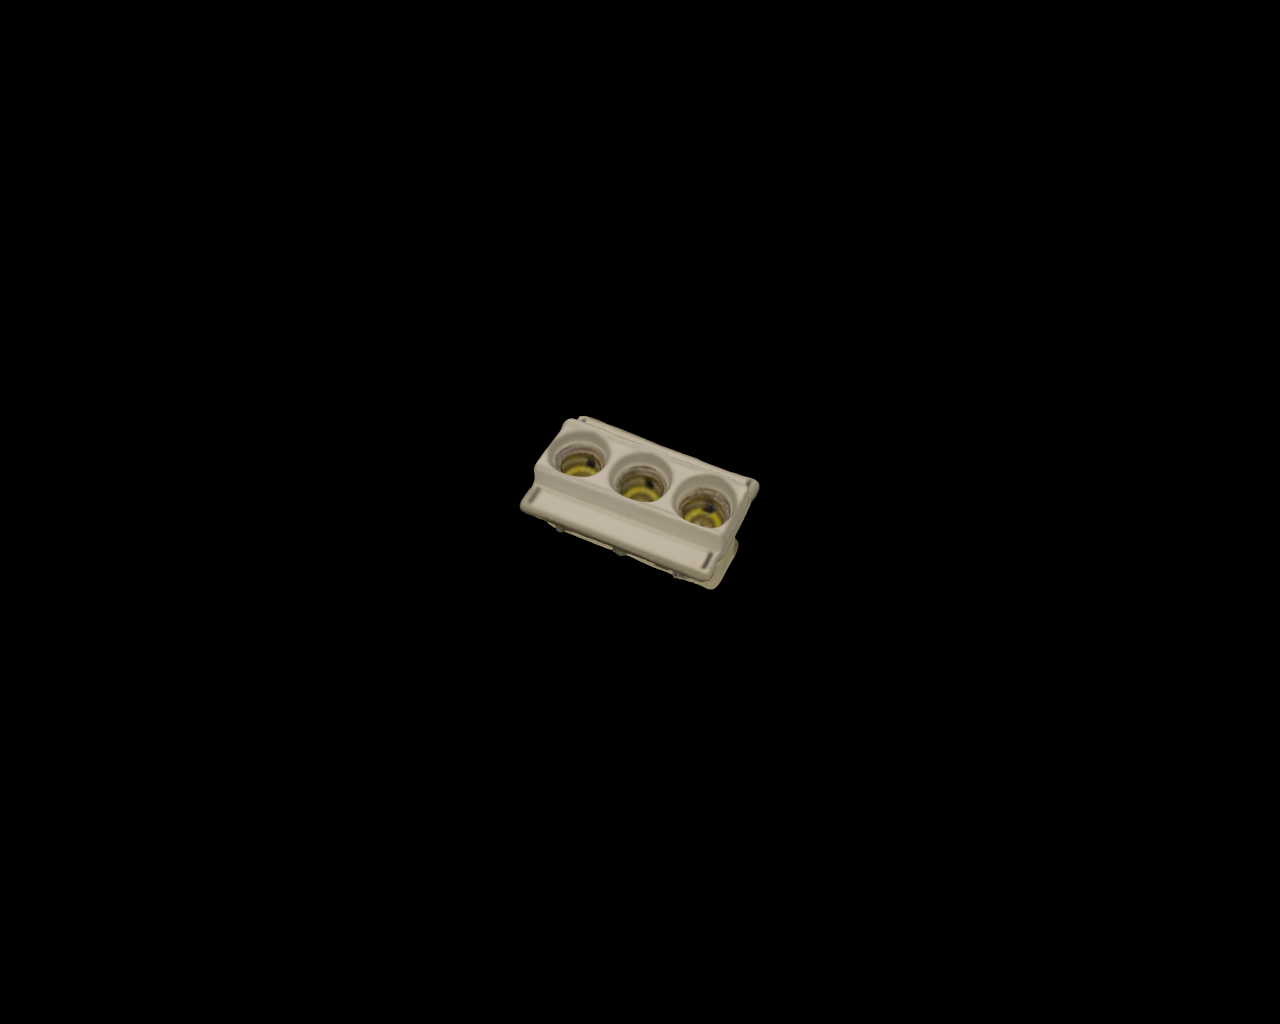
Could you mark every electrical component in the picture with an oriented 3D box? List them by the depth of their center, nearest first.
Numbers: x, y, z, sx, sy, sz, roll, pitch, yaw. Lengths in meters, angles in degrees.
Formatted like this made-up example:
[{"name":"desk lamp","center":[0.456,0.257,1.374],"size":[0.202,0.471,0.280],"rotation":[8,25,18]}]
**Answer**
[{"name":"electrical component","center":[0.001,-0.003,0.650],"size":[0.121,0.079,0.063],"rotation":[21,-34,15]}]
